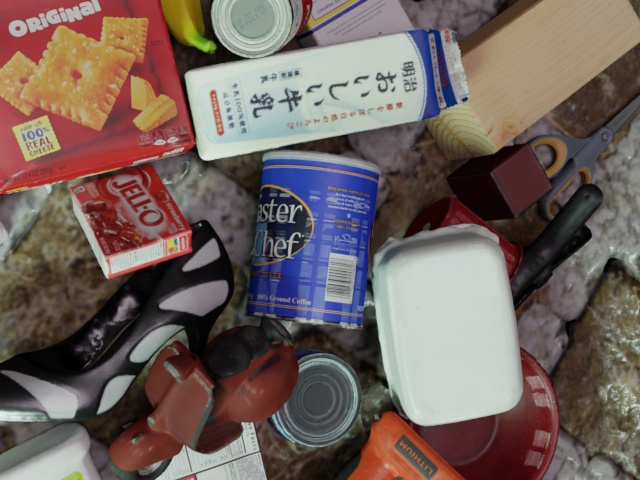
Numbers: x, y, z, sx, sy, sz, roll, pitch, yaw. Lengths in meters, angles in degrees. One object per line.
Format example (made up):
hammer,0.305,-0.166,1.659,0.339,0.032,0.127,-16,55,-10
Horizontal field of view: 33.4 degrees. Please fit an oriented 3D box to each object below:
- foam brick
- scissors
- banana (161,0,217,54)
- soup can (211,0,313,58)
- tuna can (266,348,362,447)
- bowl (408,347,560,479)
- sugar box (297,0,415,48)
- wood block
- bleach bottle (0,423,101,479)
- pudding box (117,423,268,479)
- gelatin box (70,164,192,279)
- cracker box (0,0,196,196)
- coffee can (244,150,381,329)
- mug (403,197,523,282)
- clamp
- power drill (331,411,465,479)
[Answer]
foam brick,0.168,-0.053,1.002,0.051,0.078,0.053,-37,104,-20
scissors,0.268,-0.110,1.077,0.096,0.016,0.201,38,75,-18
banana,-0.111,-0.246,0.896,0.037,0.070,0.198,4,82,-55
soup can,-0.046,-0.190,0.876,0.068,0.102,0.068,3,109,7
tuna can,-0.006,0.140,0.949,0.086,0.034,0.086,0,89,-22
bowl,0.143,0.171,0.998,0.161,0.055,0.162,0,89,-22
sugar box,0.009,-0.227,0.955,0.093,0.048,0.176,-33,105,-17
wood block,0.194,-0.170,1.008,0.206,0.090,0.091,-37,103,-18
bleach bottle,-0.187,0.281,0.856,0.102,0.068,0.251,-26,101,-21
pudding box,-0.105,0.186,0.904,0.113,0.039,0.090,-14,92,-25
gelatin box,-0.153,-0.017,0.865,0.073,0.089,0.030,-18,141,-21
cracker box,-0.205,-0.157,0.850,0.164,0.072,0.214,-15,94,-23
coffee can,-0.006,0.001,0.914,0.102,0.103,0.140,8,86,-23
mug,0.117,0.024,0.973,0.081,0.093,0.117,38,75,-13
clamp,0.208,0.025,1.022,0.171,0.120,0.039,-45,65,2
power drill,0.041,0.252,0.888,0.187,0.057,0.185,-44,64,-4
